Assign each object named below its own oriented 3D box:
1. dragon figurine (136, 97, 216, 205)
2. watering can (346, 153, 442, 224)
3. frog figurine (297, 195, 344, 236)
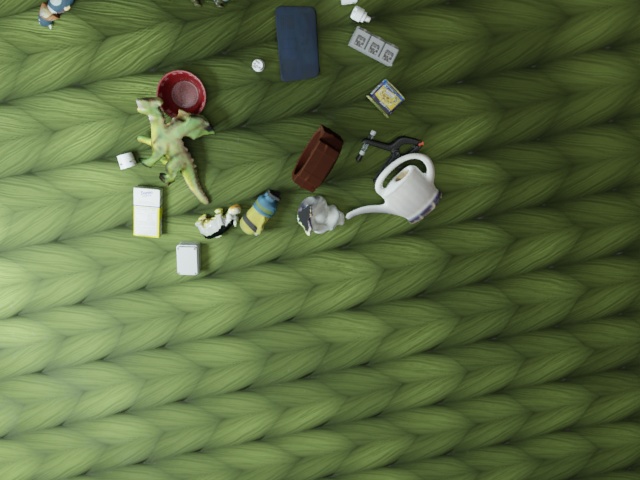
[{"bbox_3d":[-0.451,-0.310,1.702,0.240,0.125,0.405,-38,122,18],"label":"dragon figurine"},{"bbox_3d":[0.274,-0.142,1.792,0.223,0.106,0.344,42,105,-14],"label":"watering can"},{"bbox_3d":[0.006,-0.091,1.816,0.160,0.123,0.136,-14,102,-35],"label":"frog figurine"}]
